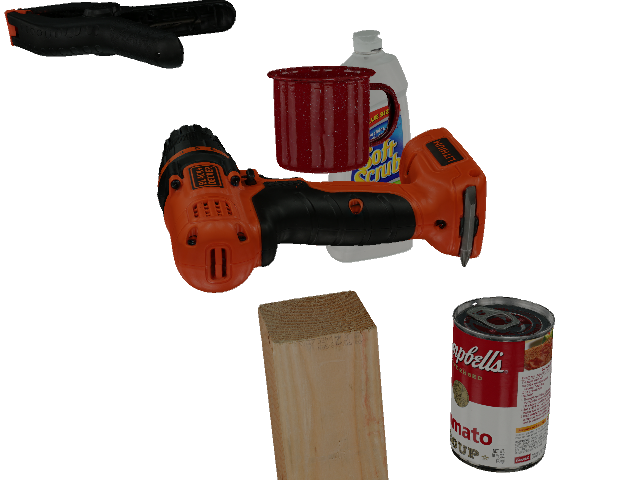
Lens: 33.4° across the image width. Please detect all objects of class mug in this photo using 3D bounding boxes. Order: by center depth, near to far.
[{"bbox_3d":[0.013,-0.106,0.922,0.117,0.081,0.093,-7,16,-20],"label":"mug"}]

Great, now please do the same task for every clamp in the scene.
[{"bbox_3d":[-0.150,-0.161,0.802,0.172,0.039,0.120,11,23,22],"label":"clamp"}]

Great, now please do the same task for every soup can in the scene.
[{"bbox_3d":[0.123,0.098,0.732,0.068,0.102,0.068,-1,20,0],"label":"soup can"}]

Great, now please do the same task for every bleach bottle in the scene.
[{"bbox_3d":[0.050,-0.105,1.184,0.102,0.251,0.068,-10,24,-12],"label":"bleach bottle"}]

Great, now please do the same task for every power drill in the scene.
[{"bbox_3d":[-0.005,-0.030,0.654,0.187,0.057,0.184,-6,28,-9],"label":"power drill"}]

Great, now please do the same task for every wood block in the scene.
[{"bbox_3d":[0.004,0.159,0.934,0.090,0.206,0.091,-8,20,-9],"label":"wood block"}]
